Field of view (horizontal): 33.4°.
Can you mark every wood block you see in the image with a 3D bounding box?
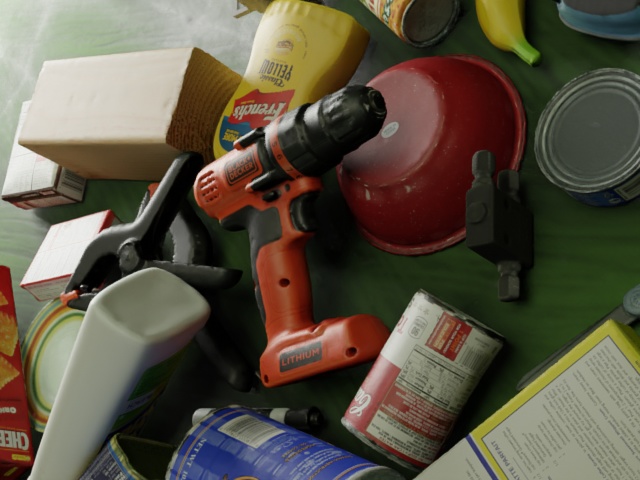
[{"bbox_3d":[-0.164,-0.110,0.959,0.207,0.090,0.090,4,74,41],"label":"wood block"}]

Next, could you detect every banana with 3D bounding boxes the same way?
[{"bbox_3d":[0.156,-0.218,0.780,0.070,0.037,0.198,14,82,24],"label":"banana"}]

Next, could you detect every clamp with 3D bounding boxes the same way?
[{"bbox_3d":[-0.119,0.049,0.891,0.165,0.036,0.210,-13,68,34],"label":"clamp"},{"bbox_3d":[-0.137,0.021,0.866,0.172,0.039,0.120,-40,58,22],"label":"clamp"}]

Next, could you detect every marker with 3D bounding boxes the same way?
[{"bbox_3d":[-0.047,0.136,0.807,0.121,0.020,0.020,-8,67,37],"label":"marker"}]

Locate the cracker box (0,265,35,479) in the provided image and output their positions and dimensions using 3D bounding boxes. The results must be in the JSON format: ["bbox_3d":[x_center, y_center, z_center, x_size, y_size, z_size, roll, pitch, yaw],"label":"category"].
[{"bbox_3d":[-0.349,0.147,1.002,0.164,0.072,0.214,-41,50,31],"label":"cracker box"}]

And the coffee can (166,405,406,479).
[{"bbox_3d":[-0.021,0.179,0.711,0.141,0.102,0.103,15,82,42],"label":"coffee can"}]

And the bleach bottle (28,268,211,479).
[{"bbox_3d":[-0.173,0.145,0.836,0.068,0.102,0.251,34,118,14],"label":"bleach bottle"}]

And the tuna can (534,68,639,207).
[{"bbox_3d":[0.185,-0.065,0.690,0.086,0.033,0.086,-17,62,34],"label":"tuna can"}]

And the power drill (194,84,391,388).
[{"bbox_3d":[-0.005,0.001,0.759,0.185,0.057,0.188,-26,74,43],"label":"power drill"}]

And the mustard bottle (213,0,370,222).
[{"bbox_3d":[-0.036,-0.098,0.870,0.096,0.058,0.191,21,86,35],"label":"mustard bottle"}]

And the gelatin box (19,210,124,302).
[{"bbox_3d":[-0.226,0.016,0.984,0.089,0.030,0.073,-13,45,36],"label":"gelatin box"}]

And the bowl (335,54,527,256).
[{"bbox_3d":[0.066,-0.073,0.778,0.162,0.055,0.162,-17,62,34],"label":"bowl"}]

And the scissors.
[{"bbox_3d":[0.199,0.018,0.656,0.202,0.016,0.096,-26,56,29],"label":"scissors"}]

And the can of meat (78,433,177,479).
[{"bbox_3d":[-0.142,0.197,0.804,0.084,0.102,0.057,-50,55,8],"label":"can of meat"}]

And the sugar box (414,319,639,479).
[{"bbox_3d":[0.138,0.138,0.631,0.176,0.048,0.093,-44,59,20],"label":"sugar box"}]

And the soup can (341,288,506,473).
[{"bbox_3d":[0.068,0.092,0.697,0.069,0.068,0.102,31,92,43],"label":"soup can"}]

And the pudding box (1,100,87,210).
[{"bbox_3d":[-0.270,-0.091,1.074,0.090,0.039,0.113,-6,66,39],"label":"pudding box"}]
